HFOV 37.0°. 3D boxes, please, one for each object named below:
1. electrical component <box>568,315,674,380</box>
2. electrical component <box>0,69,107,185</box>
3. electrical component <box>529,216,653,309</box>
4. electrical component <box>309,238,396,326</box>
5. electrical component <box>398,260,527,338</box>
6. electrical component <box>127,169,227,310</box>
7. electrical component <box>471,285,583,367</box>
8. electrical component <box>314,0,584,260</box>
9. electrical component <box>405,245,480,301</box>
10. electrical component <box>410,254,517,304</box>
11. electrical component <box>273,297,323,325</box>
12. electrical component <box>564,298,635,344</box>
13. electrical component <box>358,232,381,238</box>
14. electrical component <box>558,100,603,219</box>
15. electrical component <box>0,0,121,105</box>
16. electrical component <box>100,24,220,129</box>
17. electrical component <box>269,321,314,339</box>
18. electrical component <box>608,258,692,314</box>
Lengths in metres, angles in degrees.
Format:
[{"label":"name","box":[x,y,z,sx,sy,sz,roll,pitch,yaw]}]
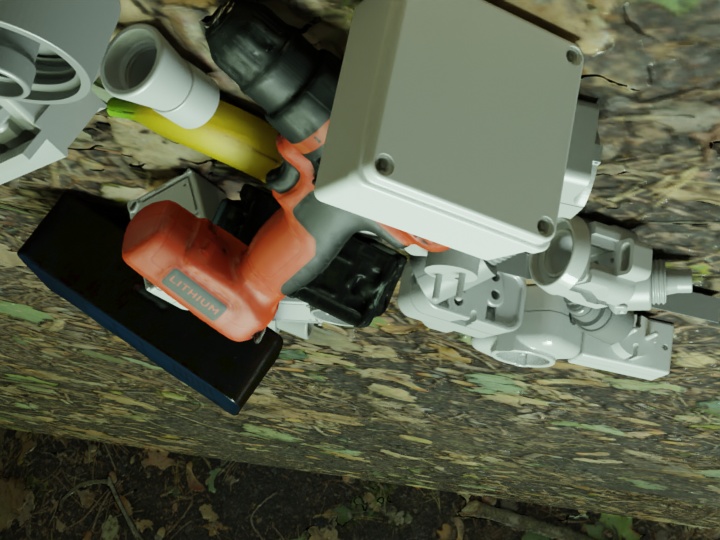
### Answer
[{"label":"electrical component","box":[0.238,0.062,0.953,0.083,0.047,0.075,12,164,-6]},{"label":"electrical component","box":[-0.222,-0.097,0.678,0.121,0.078,0.063,-9,133,49]},{"label":"electrical component","box":[0.157,-0.006,0.759,0.057,0.058,0.078,15,163,-26]},{"label":"electrical component","box":[0.000,0.000,0.843,0.044,0.077,0.079,23,159,-36]},{"label":"electrical component","box":[0.083,0.021,0.902,0.095,0.053,0.059,18,162,-22]},{"label":"electrical component","box":[-0.130,-0.026,0.821,0.062,0.096,0.061,-27,151,15]},{"label":"electrical component","box":[0.148,0.051,0.952,0.095,0.059,0.054,-6,157,44]},{"label":"electrical component","box":[0.045,-0.072,0.520,0.109,0.108,0.056,18,165,-25]},{"label":"electrical component","box":[0.066,-0.016,0.743,0.077,0.079,0.043,-2,159,37]},{"label":"electrical component","box":[0.082,-0.011,0.791,0.081,0.043,0.043,-27,150,17]},{"label":"electrical component","box":[-0.066,0.011,0.961,0.096,0.061,0.061,3,161,3]},{"label":"electrical component","box":[0.197,0.034,0.900,0.040,0.040,0.078,-6,157,44]},{"label":"electrical component","box":[0.027,-0.053,0.689,0.095,0.053,0.059,-3,159,39]},{"label":"electrical component","box":[0.101,-0.062,0.620,0.056,0.050,0.089,12,164,-6]},{"label":"electrical component","box":[-0.187,-0.125,0.567,0.108,0.060,0.108,10,164,3]},{"label":"electrical component","box":[-0.111,-0.107,0.618,0.044,0.044,0.065,1,166,29]},{"label":"electrical component","box":[-0.076,0.045,1.099,0.055,0.045,0.045,9,164,7]},{"label":"electrical component","box":[0.215,0.009,0.799,0.062,0.048,0.048,-1,161,14]}]
